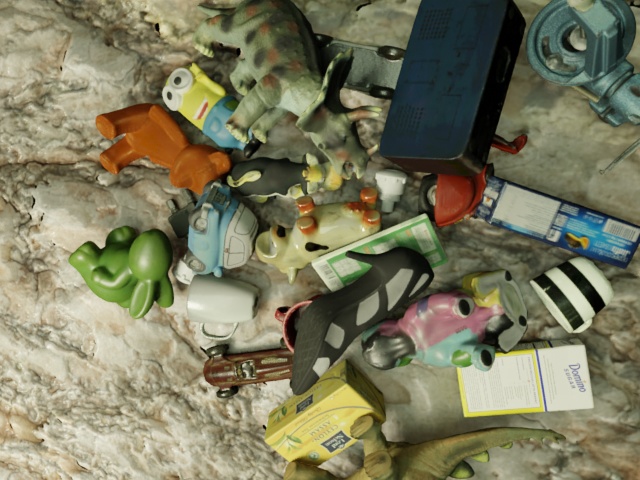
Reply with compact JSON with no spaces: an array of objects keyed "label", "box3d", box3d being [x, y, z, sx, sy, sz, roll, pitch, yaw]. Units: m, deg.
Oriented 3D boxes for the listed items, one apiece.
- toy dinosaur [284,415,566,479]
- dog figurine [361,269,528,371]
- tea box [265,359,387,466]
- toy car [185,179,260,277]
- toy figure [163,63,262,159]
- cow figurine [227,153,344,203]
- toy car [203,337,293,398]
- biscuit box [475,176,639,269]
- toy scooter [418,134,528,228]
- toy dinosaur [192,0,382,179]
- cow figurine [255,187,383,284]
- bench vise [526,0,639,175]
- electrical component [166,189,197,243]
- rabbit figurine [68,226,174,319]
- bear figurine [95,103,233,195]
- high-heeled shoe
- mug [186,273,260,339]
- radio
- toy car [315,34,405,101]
[{"label":"toy dinosaur","box3d":[0.112,0.350,0.787,0.471,0.105,0.198,-32,118,21]},{"label":"dog figurine","box3d":[0.164,0.126,0.781,0.219,0.191,0.108,-22,93,51]},{"label":"tea box","box3d":[0.008,0.276,0.838,0.169,0.068,0.098,-41,107,16]},{"label":"toy car","box3d":[-0.145,-0.012,0.834,0.103,0.109,0.161,17,136,-3]},{"label":"toy figure","box3d":[-0.167,-0.201,0.850,0.180,0.089,0.082,35,87,1]},{"label":"cow figurine","box3d":[-0.052,-0.099,0.817,0.167,0.098,0.068,-4,88,17]},{"label":"toy car","box3d":[-0.102,0.209,0.888,0.202,0.053,0.089,-10,90,18]},{"label":"biscuit box","box3d":[0.314,-0.024,0.707,0.203,0.063,0.059,18,103,-7]},{"label":"toy scooter","box3d":[0.213,-0.104,0.753,0.135,0.075,0.183,8,93,16]},{"label":"toy dinosaur","box3d":[-0.062,-0.261,0.753,0.192,0.131,0.405,-34,68,18]},{"label":"cow figurine","box3d":[-0.002,-0.002,0.812,0.195,0.085,0.127,-9,135,2]},{"label":"bench vise","box3d":[0.329,-0.217,0.632,0.129,0.240,0.224,-33,70,20]},{"label":"electrical component","box3d":[-0.222,-0.035,0.911,0.063,0.021,0.094,-29,87,16]},{"label":"rabbit figurine","box3d":[-0.304,0.048,0.873,0.170,0.121,0.159,-21,90,37]},{"label":"bear figurine","box3d":[-0.242,-0.128,0.858,0.196,0.132,0.120,42,144,13]},{"label":"high-heeled shoe","box3d":[0.060,0.118,0.758,0.145,0.086,0.248,19,102,-24]},{"label":"mug","box3d":[-0.155,0.110,0.878,0.107,0.081,0.109,4,92,7]},{"label":"radio","box3d":[0.171,-0.202,0.698,0.131,0.073,0.229,15,90,40]},{"label":"toy car","box3d":[0.050,-0.255,0.794,0.202,0.056,0.073,16,106,15]}]
